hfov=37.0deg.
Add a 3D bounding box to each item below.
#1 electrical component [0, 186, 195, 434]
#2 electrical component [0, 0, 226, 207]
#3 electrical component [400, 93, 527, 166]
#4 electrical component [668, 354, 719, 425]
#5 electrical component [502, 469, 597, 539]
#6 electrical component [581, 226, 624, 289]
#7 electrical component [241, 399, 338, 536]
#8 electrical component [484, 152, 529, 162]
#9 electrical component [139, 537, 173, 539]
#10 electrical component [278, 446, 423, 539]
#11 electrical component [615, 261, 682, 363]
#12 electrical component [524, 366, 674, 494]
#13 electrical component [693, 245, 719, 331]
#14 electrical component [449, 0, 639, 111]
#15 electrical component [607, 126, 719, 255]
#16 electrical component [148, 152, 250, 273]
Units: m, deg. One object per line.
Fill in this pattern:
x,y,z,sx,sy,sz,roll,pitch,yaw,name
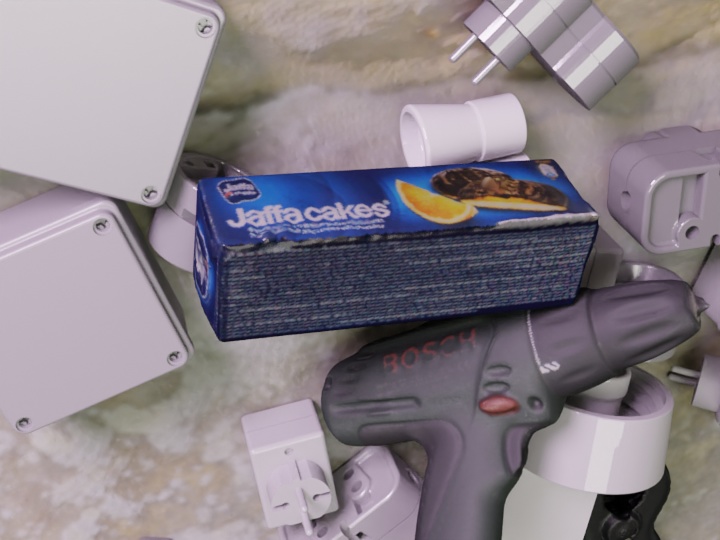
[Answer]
-0.162,0.018,0.584,0.109,0.056,0.108,-24,122,-2,electrical component
-0.135,-0.098,0.528,0.109,0.056,0.108,14,113,-22,electrical component
0.060,-0.077,0.604,0.065,0.044,0.044,-14,121,-13,electrical component
0.251,0.080,0.732,0.079,0.043,0.077,15,161,15,electrical component
0.097,0.177,0.736,0.089,0.061,0.150,3,114,-17,electrical component
0.110,0.005,0.659,0.077,0.047,0.065,2,117,-16,electrical component
-0.040,0.132,0.669,0.047,0.076,0.065,-14,121,-8,electrical component
0.060,-0.037,0.624,0.081,0.043,0.043,-16,121,-6,electrical component
-0.137,0.224,0.704,0.058,0.057,0.078,7,116,-19,electrical component
0.002,0.169,0.714,0.095,0.053,0.059,-39,121,7,electrical component
0.177,0.025,0.685,0.055,0.055,0.047,-2,115,-15,electrical component
0.145,0.087,0.681,0.108,0.108,0.060,2,111,-17,electrical component
0.290,-0.005,0.698,0.109,0.056,0.108,11,114,-21,electrical component
0.080,-0.131,0.572,0.074,0.052,0.138,-45,119,10,electrical component
0.201,-0.050,0.646,0.095,0.059,0.053,-9,120,-11,electrical component
-0.084,-0.029,0.582,0.055,0.055,0.047,18,116,-23,electrical component
